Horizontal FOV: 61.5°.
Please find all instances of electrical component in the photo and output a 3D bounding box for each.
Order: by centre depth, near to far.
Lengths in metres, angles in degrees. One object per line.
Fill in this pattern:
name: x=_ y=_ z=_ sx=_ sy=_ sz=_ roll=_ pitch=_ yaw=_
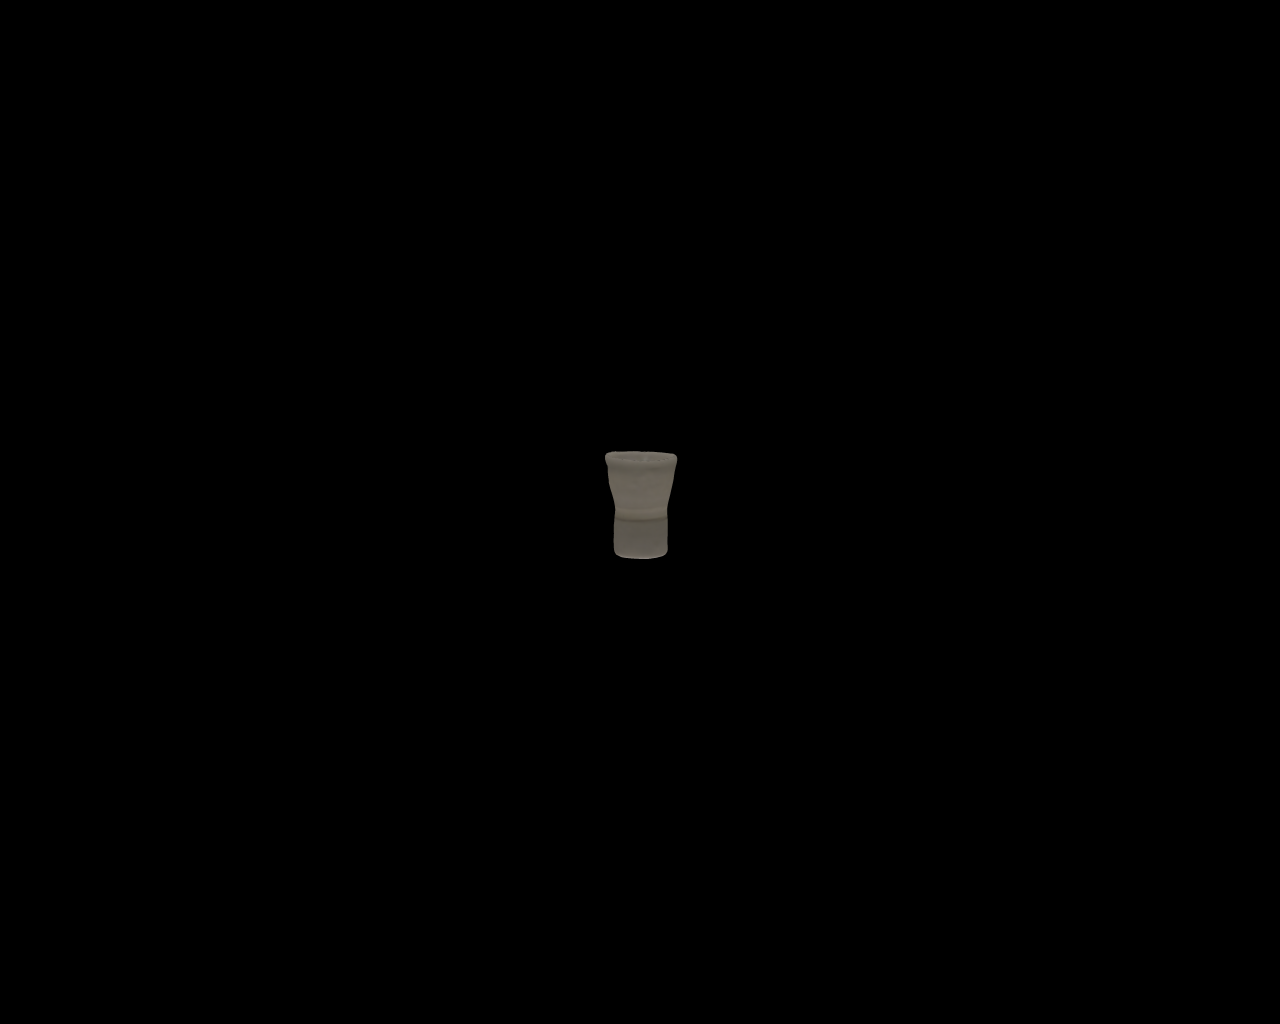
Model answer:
electrical component: x=0.001 y=-0.003 z=0.650 sx=0.044 sy=0.065 sz=0.044 roll=0 pitch=9 yaw=0
